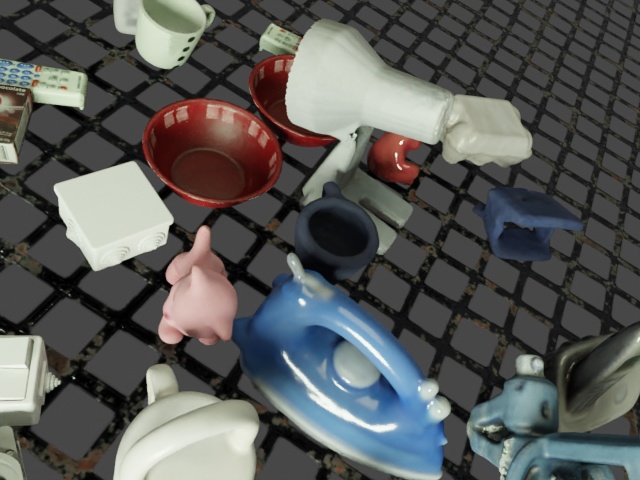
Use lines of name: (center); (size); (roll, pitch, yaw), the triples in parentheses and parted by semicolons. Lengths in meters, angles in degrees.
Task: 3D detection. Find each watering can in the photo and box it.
watering can: (-0.093, 0.171, 0.417); (0.172, 0.194, 0.101); (45, 53, 13)

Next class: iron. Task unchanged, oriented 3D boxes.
iron: (0.040, 0.121, 0.540); (0.258, 0.141, 0.119); (38, 51, 7)

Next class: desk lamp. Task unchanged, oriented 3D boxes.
desk lamp: (0.050, -0.122, 0.670); (0.203, 0.213, 0.118); (34, 51, 4)

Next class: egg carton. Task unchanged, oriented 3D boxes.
egg carton: (0.247, -0.164, 0.871); (0.151, 0.069, 0.107); (0, 57, -22)

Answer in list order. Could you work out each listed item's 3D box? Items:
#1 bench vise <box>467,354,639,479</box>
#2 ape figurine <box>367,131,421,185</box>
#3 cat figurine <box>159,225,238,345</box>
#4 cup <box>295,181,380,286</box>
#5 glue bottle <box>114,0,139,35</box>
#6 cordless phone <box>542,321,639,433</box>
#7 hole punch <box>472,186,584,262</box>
bench vise: (0.209, 0.193, 0.506); (0.122, 0.219, 0.207); (-5, 58, -24)
ape figurine: (0.109, -0.125, 0.774); (0.076, 0.092, 0.078); (15, 52, -11)
cat figurine: (-0.113, 0.047, 0.546); (0.067, 0.117, 0.127); (7, 54, -17)
cup: (0.006, 0.002, 0.640); (0.092, 0.095, 0.117); (4, 55, -19)
glue bottle: (-0.226, -0.348, 0.746); (0.078, 0.173, 0.037); (-4, 58, -24)
cordless phone: (0.325, 0.134, 0.617); (0.148, 0.185, 0.094); (-11, 61, -28)
hole punch: (0.281, -0.034, 0.779); (0.109, 0.091, 0.101); (3, 55, -20)
